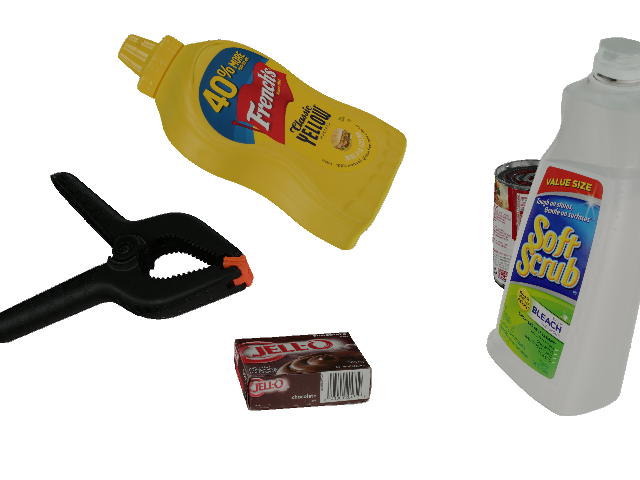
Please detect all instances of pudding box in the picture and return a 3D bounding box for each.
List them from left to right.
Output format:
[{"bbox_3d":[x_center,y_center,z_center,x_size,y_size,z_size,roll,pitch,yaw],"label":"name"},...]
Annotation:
[{"bbox_3d":[-0.018,0.117,0.970,0.113,0.039,0.090,-1,17,-12],"label":"pudding box"}]

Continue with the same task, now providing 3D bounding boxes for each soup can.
[{"bbox_3d":[0.185,-0.012,0.931,0.068,0.102,0.068,-3,24,1],"label":"soup can"}]

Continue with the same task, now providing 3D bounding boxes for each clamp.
[{"bbox_3d":[-0.155,0.009,0.860,0.210,0.164,0.036,-2,-35,12],"label":"clamp"}]

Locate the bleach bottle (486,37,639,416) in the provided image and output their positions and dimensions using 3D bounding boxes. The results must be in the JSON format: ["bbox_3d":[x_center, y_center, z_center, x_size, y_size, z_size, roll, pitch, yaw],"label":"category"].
[{"bbox_3d":[0.170,-0.011,0.696,0.068,0.251,0.103,-13,35,-23],"label":"bleach bottle"}]

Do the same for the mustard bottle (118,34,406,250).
[{"bbox_3d":[-0.043,-0.077,0.688,0.191,0.096,0.058,30,-38,-5],"label":"mustard bottle"}]
